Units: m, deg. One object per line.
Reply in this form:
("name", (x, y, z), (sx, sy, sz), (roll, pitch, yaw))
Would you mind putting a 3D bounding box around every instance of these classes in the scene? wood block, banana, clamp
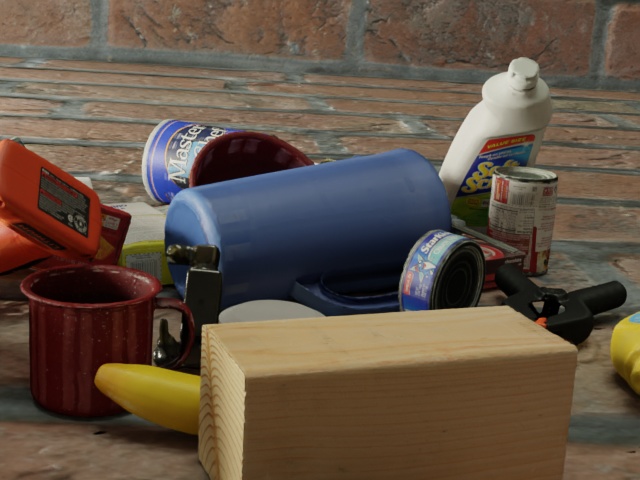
("wood block", (0.039, 0.099, 0.639), (0.205, 0.091, 0.090), (-2, 15, -21))
("banana", (-0.044, 0.101, 0.695), (0.197, 0.037, 0.070), (-2, 30, -26))
("clamp", (0.211, 0.060, 0.933), (0.120, 0.039, 0.171), (1, 18, 11))

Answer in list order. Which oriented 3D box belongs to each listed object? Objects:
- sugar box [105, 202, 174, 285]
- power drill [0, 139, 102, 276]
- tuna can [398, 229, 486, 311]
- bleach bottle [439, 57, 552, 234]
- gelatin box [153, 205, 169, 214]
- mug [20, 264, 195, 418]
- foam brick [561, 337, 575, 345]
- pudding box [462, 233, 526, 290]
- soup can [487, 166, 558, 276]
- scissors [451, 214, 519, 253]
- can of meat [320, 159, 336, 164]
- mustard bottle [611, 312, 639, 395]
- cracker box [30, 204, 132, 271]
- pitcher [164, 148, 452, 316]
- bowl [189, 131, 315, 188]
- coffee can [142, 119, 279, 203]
("sugar box", (-0.181, 0.002, 1.039), (0.093, 0.048, 0.176), (-4, 13, -30))
("power drill", (-0.265, -0.006, 0.759), (0.188, 0.057, 0.184), (-20, -32, 27))
("tuna can", (0.105, 0.036, 0.902), (0.034, 0.086, 0.085), (18, 20, 37))
("bleach bottle", (0.183, -0.099, 1.148), (0.102, 0.251, 0.068), (3, 55, -3))
("gelatin box", (-0.140, -0.015, 1.143), (0.089, 0.030, 0.073), (17, 21, 41))
("mug", (-0.143, 0.068, 0.726), (0.117, 0.081, 0.093), (-2, 16, -20))
("foam brick", (0.137, 0.089, 0.776), (0.052, 0.051, 0.078), (-6, 18, -34))
("pudding box", (0.135, 0.017, 1.070), (0.089, 0.039, 0.114), (-6, 18, -33))
("soup can", (0.208, -0.020, 1.108), (0.068, 0.102, 0.068), (3, 15, -1))
("scissors", (0.137, -0.013, 1.040), (0.096, 0.016, 0.202), (13, 9, -46))
("can of meat", (0.043, -0.035, 1.128), (0.083, 0.102, 0.058), (-7, 17, -41))
("mustard bottle", (0.280, 0.082, 0.826), (0.096, 0.058, 0.191), (13, 17, 32))
("cracker box", (-0.284, -0.024, 0.940), (0.164, 0.072, 0.214), (17, -1, -31))
("pitcher", (-0.006, 0.001, 0.957), (0.242, 0.145, 0.149), (-10, 8, -31))
("bowl", (-0.063, -0.028, 1.066), (0.161, 0.162, 0.055), (-6, -26, -34))
("coffee can", (-0.124, -0.084, 1.263), (0.140, 0.103, 0.102), (11, 17, 25))
